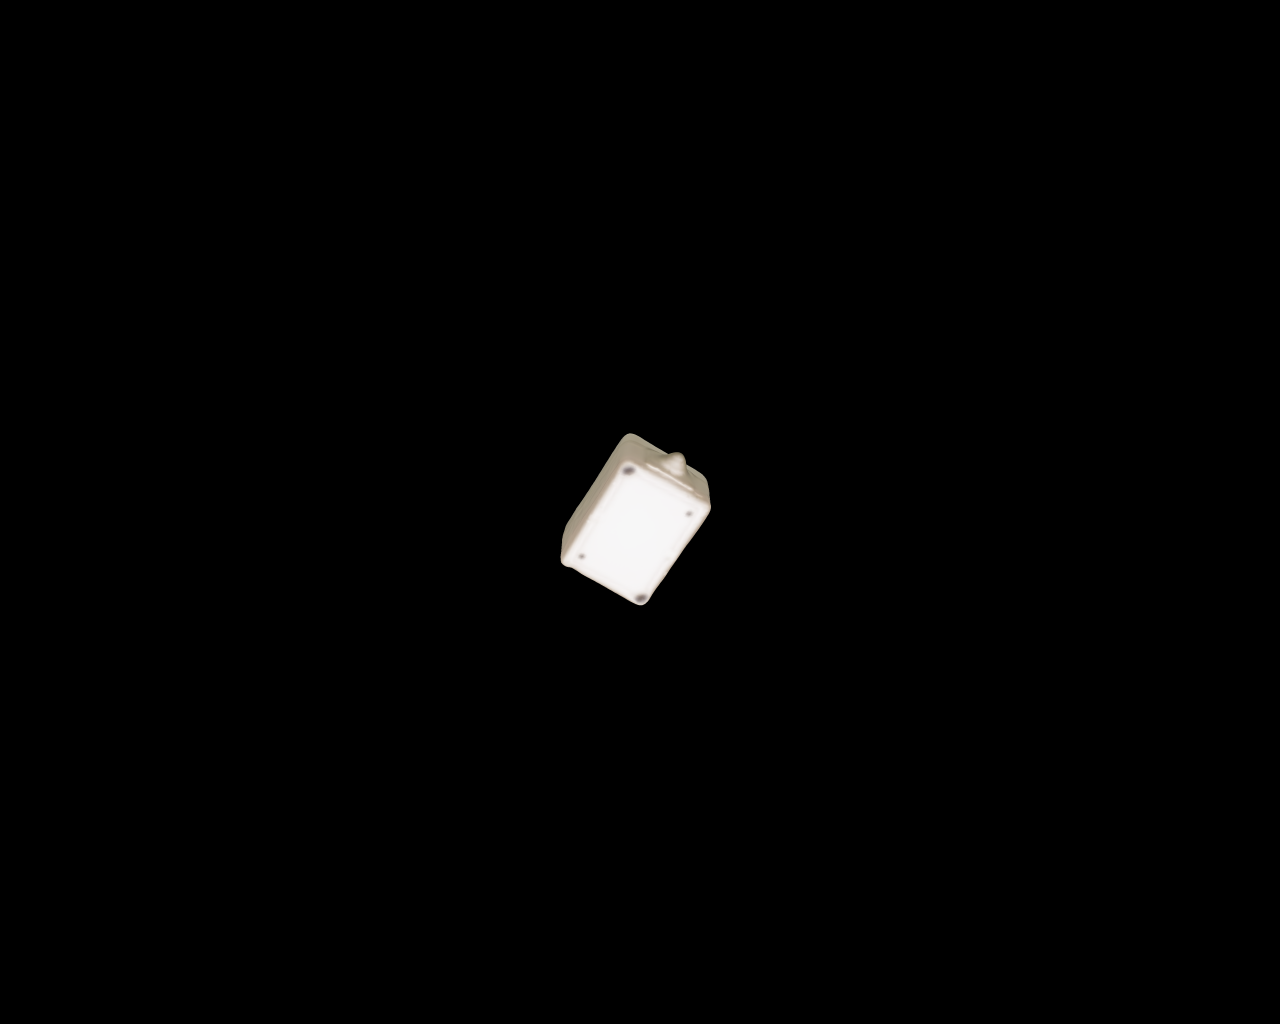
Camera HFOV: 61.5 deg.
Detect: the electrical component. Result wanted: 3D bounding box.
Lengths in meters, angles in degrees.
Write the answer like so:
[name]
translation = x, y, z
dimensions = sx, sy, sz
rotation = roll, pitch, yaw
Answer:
[electrical component]
translation = 0.001, -0.003, 0.650
dimensions = 0.062, 0.096, 0.061
rotation = 30, 20, -12
